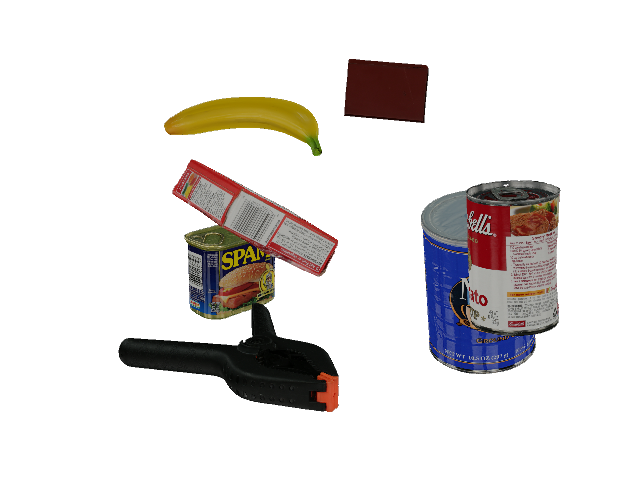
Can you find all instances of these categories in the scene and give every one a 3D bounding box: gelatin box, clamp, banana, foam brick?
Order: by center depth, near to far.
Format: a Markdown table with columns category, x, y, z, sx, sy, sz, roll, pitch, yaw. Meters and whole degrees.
| category | x | y | z | sx | sy | sz | roll | pitch | yaw |
| --- | --- | --- | --- | --- | --- | --- | --- | --- | --- |
| gelatin box | -0.042 | -0.014 | 0.694 | 0.089 | 0.030 | 0.073 | 28 | 2 | -38 |
| clamp | -0.053 | 0.102 | 0.946 | 0.210 | 0.036 | 0.164 | 13 | 22 | 39 |
| foam brick | 0.062 | -0.142 | 1.014 | 0.078 | 0.051 | 0.053 | 6 | 14 | 3 |
| banana | -0.084 | -0.141 | 1.249 | 0.198 | 0.037 | 0.069 | 8 | 41 | 18 |

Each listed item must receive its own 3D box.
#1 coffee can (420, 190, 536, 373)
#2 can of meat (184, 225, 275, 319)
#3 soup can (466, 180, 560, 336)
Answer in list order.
| category | x | y | z | sx | sy | sz | roll | pitch | yaw |
| --- | --- | --- | --- | --- | --- | --- | --- | --- | --- |
| coffee can | 0.148 | 0.037 | 0.991 | 0.103 | 0.140 | 0.103 | -5 | 28 | 3 |
| can of meat | -0.094 | 0.030 | 1.143 | 0.101 | 0.084 | 0.058 | -17 | 26 | -42 |
| soup can | 0.143 | 0.012 | 0.791 | 0.068 | 0.102 | 0.068 | -4 | 15 | 1 |
